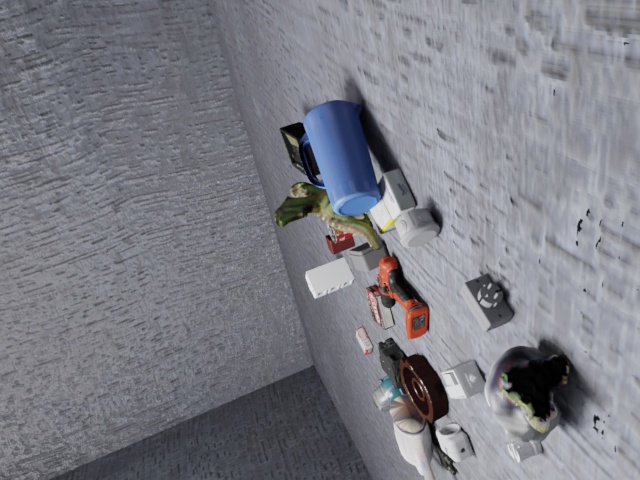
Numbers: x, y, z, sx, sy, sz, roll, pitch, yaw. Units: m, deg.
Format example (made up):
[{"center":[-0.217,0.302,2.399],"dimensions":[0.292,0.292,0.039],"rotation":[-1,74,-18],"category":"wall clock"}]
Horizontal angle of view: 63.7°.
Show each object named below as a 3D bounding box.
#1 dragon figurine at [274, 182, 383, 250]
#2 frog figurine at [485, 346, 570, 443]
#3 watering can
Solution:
[{"center":[0.004,-0.067,1.339],"dimensions":[0.419,0.243,0.120],"rotation":[-105,2,-60],"category":"dragon figurine"},{"center":[0.317,0.245,0.805],"dimensions":[0.156,0.123,0.140],"rotation":[72,-156,-59],"category":"frog figurine"},{"center":[0.290,0.609,1.522],"dimensions":[0.353,0.104,0.221],"rotation":[-114,8,-67],"category":"watering can"}]
